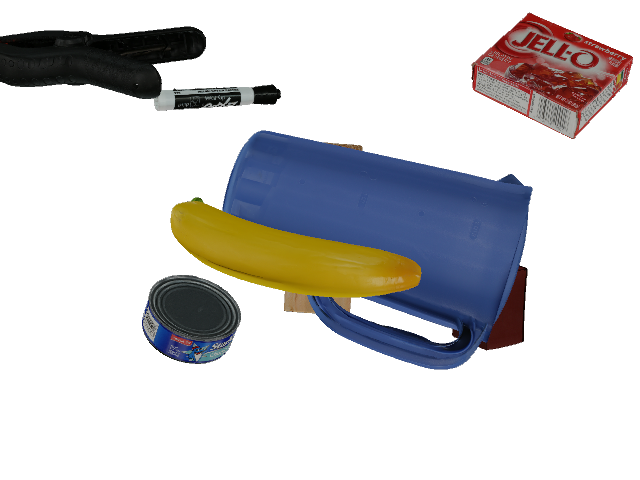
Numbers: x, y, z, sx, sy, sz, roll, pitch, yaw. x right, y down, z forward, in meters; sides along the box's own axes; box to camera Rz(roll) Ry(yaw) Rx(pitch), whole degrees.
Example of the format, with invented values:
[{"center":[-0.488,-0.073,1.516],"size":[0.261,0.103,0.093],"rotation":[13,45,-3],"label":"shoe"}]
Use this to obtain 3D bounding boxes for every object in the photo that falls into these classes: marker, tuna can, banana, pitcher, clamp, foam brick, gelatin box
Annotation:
[{"center":[-0.095,-0.134,0.996],"size":[0.121,0.020,0.020],"rotation":[-7,2,-23],"label":"marker"},{"center":[-0.118,0.072,0.968],"size":[0.086,0.034,0.086],"rotation":[16,34,-11],"label":"tuna can"},{"center":[-0.032,0.003,0.697],"size":[0.198,0.037,0.069],"rotation":[19,37,32],"label":"banana"},{"center":[0.043,-0.002,0.882],"size":[0.243,0.145,0.149],"rotation":[16,18,9],"label":"pitcher"},{"center":[-0.172,-0.139,0.800],"size":[0.172,0.039,0.120],"rotation":[9,22,18],"label":"clamp"},{"center":[0.165,0.061,1.046],"size":[0.051,0.078,0.053],"rotation":[-11,18,-34],"label":"foam brick"},{"center":[0.165,-0.120,0.764],"size":[0.089,0.030,0.073],"rotation":[32,58,27],"label":"gelatin box"}]

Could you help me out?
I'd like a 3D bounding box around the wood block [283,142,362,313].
[{"center":[0.003,-0.016,1.389],"size":[0.090,0.206,0.091],"rotation":[4,25,0],"label":"wood block"}]
